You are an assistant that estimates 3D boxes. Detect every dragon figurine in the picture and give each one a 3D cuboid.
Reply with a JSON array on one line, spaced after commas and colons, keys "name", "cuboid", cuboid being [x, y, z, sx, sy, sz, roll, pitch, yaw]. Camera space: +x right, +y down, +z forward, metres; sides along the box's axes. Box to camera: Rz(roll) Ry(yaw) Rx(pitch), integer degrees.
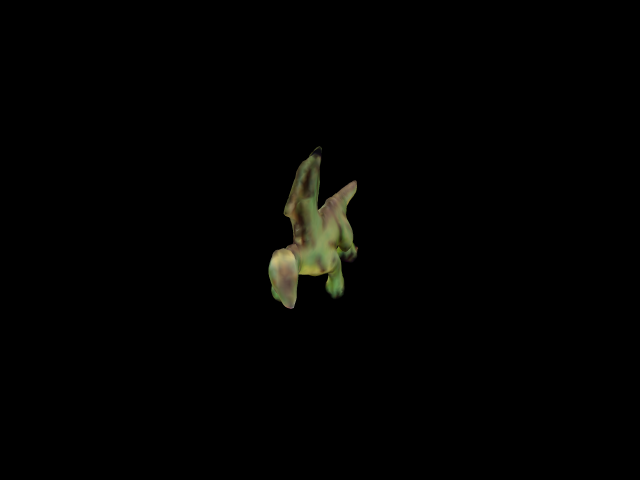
[{"name": "dragon figurine", "cuboid": [0.003, -0.043, 0.850, 0.122, 0.420, 0.237, 11, -42, 10]}]
